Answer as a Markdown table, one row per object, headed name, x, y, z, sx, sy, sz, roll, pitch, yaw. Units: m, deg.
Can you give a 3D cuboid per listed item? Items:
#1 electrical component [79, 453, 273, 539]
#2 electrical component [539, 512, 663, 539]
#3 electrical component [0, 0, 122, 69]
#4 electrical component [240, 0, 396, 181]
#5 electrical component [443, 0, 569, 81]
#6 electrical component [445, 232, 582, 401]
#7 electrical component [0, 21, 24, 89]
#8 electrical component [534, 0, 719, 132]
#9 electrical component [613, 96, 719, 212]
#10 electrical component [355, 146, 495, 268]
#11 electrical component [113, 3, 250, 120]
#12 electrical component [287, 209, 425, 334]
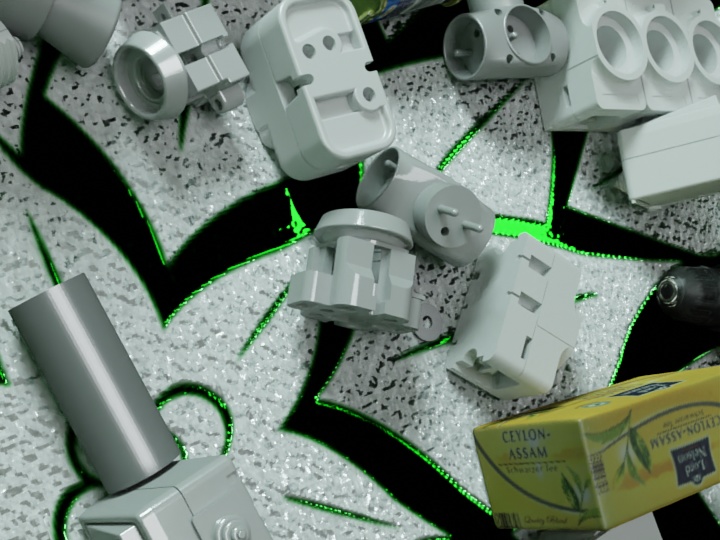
| name | x | y | z | sx | sy | sz | roll | pitch | yaw |
| --- | --- | --- | --- | --- | --- | --- | --- | --- | --- |
| electrical component | -0.084 | 0.128 | 0.501 | 0.061 | 0.096 | 0.061 | -30 | 96 | -35 |
| electrical component | 0.119 | 0.211 | 0.639 | 0.150 | 0.062 | 0.089 | -21 | 90 | -36 |
| electrical component | -0.156 | -0.134 | 0.547 | 0.055 | 0.045 | 0.045 | 22 | 67 | -32 |
| electrical component | -0.027 | -0.103 | 0.620 | 0.054 | 0.059 | 0.095 | -19 | 89 | -36 |
| electrical component | 0.095 | -0.168 | 0.727 | 0.077 | 0.044 | 0.079 | -9 | 83 | -35 |
| electrical component | 0.100 | 0.032 | 0.678 | 0.056 | 0.050 | 0.089 | 31 | 63 | -23 |
| electrical component | -0.197 | -0.093 | 0.512 | 0.081 | 0.043 | 0.043 | -35 | 99 | -35 |
| electrical component | 0.201 | -0.152 | 0.784 | 0.150 | 0.062 | 0.089 | -5 | 81 | -35 |
| electrical component | 0.227 | -0.081 | 0.769 | 0.062 | 0.096 | 0.061 | 7 | 72 | -63 |
| electrical component | 0.047 | -0.035 | 0.642 | 0.077 | 0.079 | 0.043 | 31 | 88 | -24 |
| electrical component | -0.099 | -0.110 | 0.582 | 0.055 | 0.048 | 0.066 | -35 | 99 | -42 |
| electrical component | 0.000 | 0.000 | 0.614 | 0.078 | 0.058 | 0.057 | 16 | 73 | -30 |
